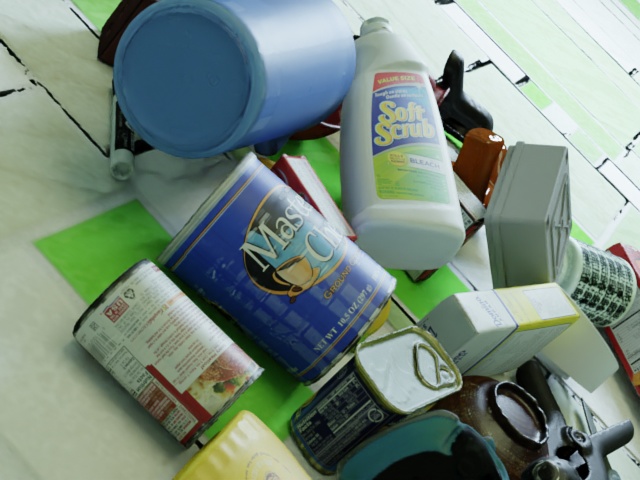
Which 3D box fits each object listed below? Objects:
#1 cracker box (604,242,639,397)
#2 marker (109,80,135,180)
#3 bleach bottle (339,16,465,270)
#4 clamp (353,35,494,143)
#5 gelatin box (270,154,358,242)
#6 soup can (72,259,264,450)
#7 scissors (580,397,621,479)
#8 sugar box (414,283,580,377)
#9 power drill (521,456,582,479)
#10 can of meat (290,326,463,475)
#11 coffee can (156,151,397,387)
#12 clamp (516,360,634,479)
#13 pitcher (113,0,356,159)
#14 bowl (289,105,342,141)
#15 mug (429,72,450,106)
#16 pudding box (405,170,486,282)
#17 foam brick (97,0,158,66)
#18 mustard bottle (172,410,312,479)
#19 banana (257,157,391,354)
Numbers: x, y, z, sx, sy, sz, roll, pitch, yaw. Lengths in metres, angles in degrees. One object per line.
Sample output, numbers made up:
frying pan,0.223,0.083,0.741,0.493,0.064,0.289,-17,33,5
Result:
cracker box,0.388,0.119,1.163,0.164,0.072,0.214,25,33,-38
marker,-0.155,-0.093,0.839,0.020,0.020,0.121,25,35,-29
bleach bottle,0.056,-0.096,0.921,0.102,0.068,0.251,6,54,-18
clamp,0.142,-0.159,1.197,0.209,0.036,0.165,37,-11,-36
gelatin box,-0.022,-0.012,0.843,0.030,0.073,0.089,-2,52,-51
soup can,-0.094,0.070,0.659,0.102,0.069,0.068,44,30,2
scissors,0.274,0.231,0.950,0.096,0.016,0.201,35,31,-13
sugar box,0.137,0.081,0.897,0.175,0.093,0.048,2,50,-50
power drill,0.183,0.253,0.704,0.184,0.057,0.187,60,16,-47
can of meat,0.038,0.112,0.746,0.057,0.084,0.101,53,31,17
coffee can,-0.031,0.021,0.762,0.140,0.103,0.102,41,30,-5
clamp,0.207,0.172,0.923,0.120,0.039,0.171,31,29,11
pitcher,-0.060,-0.142,0.803,0.149,0.145,0.242,54,18,-3
bowl,-0.038,-0.147,1.014,0.162,0.055,0.162,30,32,-22
mug,0.079,-0.149,1.107,0.081,0.117,0.093,37,65,-1
pudding box,0.089,-0.032,0.986,0.113,0.090,0.039,51,31,14
foam brick,-0.146,-0.182,0.905,0.051,0.078,0.053,29,33,-26
mustard bottle,-0.005,0.193,0.619,0.191,0.058,0.096,45,29,2
banana,0.008,0.004,0.895,0.069,0.037,0.198,1,50,-50
